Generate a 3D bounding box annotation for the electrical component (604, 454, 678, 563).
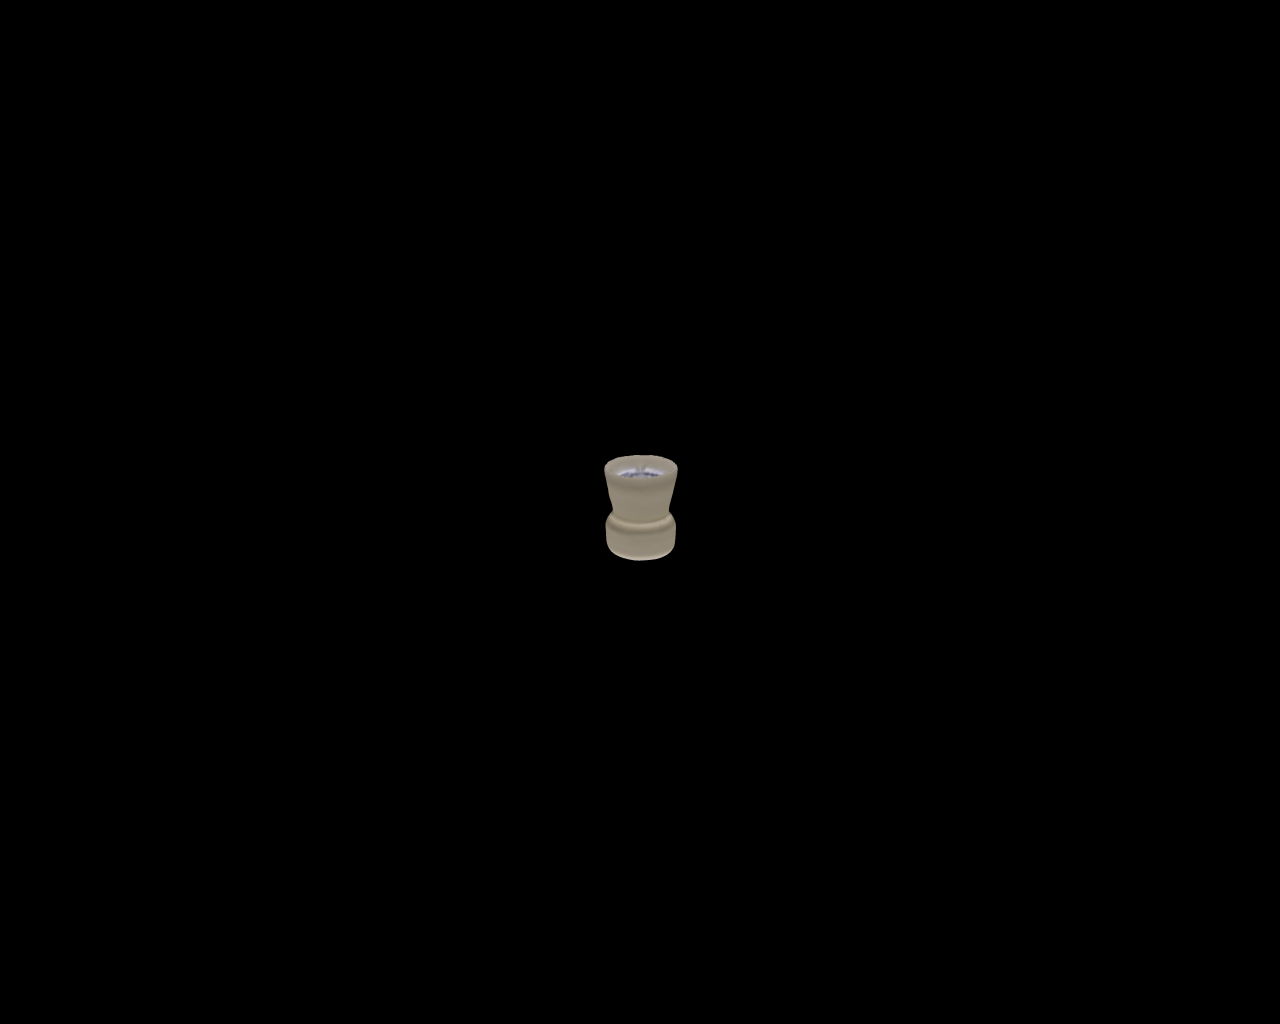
[{"bbox_3d":[0.001,-0.003,0.650,0.045,0.055,0.045,0,22,0],"label":"electrical component"}]
